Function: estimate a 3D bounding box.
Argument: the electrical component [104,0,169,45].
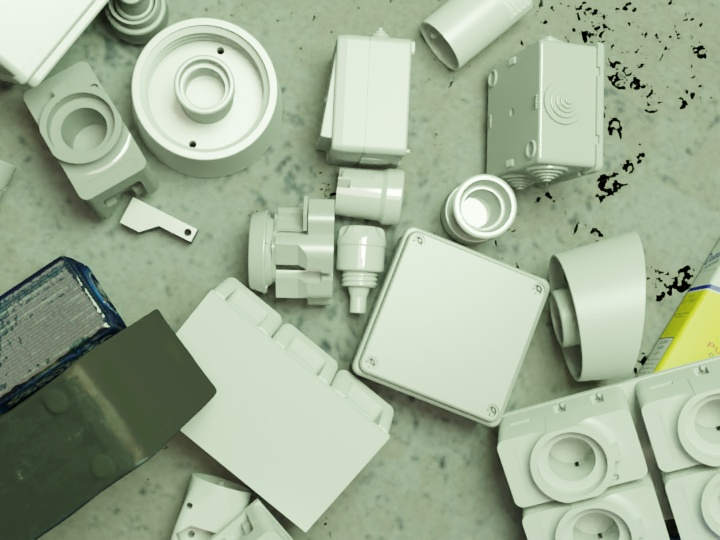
[{"bbox_3d":[-0.156,-0.183,0.745,0.043,0.062,0.043,0,86,-6],"label":"electrical component"}]

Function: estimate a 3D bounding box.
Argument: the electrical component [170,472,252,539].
[{"bbox_3d":[-0.089,0.187,0.735,0.079,0.043,0.077,18,85,-5],"label":"electrical component"}]

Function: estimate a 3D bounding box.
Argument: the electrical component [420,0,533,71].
[{"bbox_3d":[0.088,-0.186,0.779,0.081,0.043,0.043,-39,91,-7],"label":"electrical component"}]

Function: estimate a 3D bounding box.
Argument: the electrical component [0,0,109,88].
[{"bbox_3d":[-0.213,-0.179,0.712,0.056,0.109,0.108,41,82,-26],"label":"electrical component"}]

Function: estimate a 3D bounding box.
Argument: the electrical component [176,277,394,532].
[{"bbox_3d":[-0.062,0.088,0.728,0.150,0.061,0.089,40,103,-2],"label":"electrical component"}]

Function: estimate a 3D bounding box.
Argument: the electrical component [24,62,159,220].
[{"bbox_3d":[-0.183,-0.089,0.730,0.050,0.055,0.089,-31,78,-7],"label":"electrical component"}]

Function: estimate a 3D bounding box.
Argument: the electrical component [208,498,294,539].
[{"bbox_3d":[-0.046,0.259,0.701,0.105,0.060,0.186,-39,107,-7],"label":"electrical component"}]

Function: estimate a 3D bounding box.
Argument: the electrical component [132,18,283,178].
[{"bbox_3d":[-0.107,-0.122,0.747,0.108,0.060,0.108,0,86,-6],"label":"electrical component"}]

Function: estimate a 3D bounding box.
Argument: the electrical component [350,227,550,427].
[{"bbox_3d":[0.061,0.040,0.754,0.109,0.056,0.108,22,84,-4],"label":"electrical component"}]

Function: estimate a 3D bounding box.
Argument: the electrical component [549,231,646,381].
[{"bbox_3d":[0.168,0.027,0.746,0.064,0.099,0.099,-10,87,0],"label":"electrical component"}]

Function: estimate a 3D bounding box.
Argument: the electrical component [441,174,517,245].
[{"bbox_3d":[0.083,-0.042,0.763,0.045,0.055,0.045,0,86,-6],"label":"electrical component"}]

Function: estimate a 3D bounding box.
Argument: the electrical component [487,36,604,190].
[{"bbox_3d":[0.127,-0.108,0.751,0.048,0.100,0.099,3,86,-18],"label":"electrical component"}]

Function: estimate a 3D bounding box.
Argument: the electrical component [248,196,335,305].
[{"bbox_3d":[-0.047,-0.012,0.743,0.057,0.058,0.078,1,127,-1],"label":"electrical component"}]

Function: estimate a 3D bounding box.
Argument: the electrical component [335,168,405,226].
[{"bbox_3d":[0.007,-0.054,0.764,0.046,0.040,0.040,6,85,0],"label":"electrical component"}]

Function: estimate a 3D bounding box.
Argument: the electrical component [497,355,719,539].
[{"bbox_3d":[0.196,0.131,0.721,0.186,0.060,0.105,-17,100,12],"label":"electrical component"}]

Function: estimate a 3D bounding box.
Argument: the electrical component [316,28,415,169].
[{"bbox_3d":[0.003,-0.124,0.757,0.061,0.062,0.096,3,86,-6],"label":"electrical component"}]

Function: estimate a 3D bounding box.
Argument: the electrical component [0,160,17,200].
[{"bbox_3d":[-0.269,-0.059,0.730,0.055,0.055,0.047,22,88,-4],"label":"electrical component"}]

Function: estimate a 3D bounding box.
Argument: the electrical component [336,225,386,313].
[{"bbox_3d":[0.000,0.000,0.762,0.035,0.035,0.061,3,88,-6],"label":"electrical component"}]
